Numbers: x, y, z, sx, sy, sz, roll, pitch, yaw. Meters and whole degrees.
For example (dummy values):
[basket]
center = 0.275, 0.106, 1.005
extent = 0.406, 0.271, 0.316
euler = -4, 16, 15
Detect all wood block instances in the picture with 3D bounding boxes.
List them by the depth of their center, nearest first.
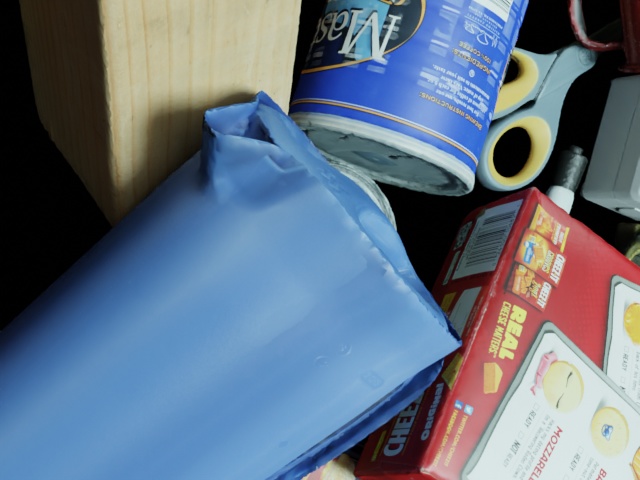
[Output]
[wood block]
center = -0.067, -0.107, 0.433
extent = 0.090, 0.206, 0.091
euler = -27, 62, -23

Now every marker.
[marker]
center = 0.137, 0.000, 0.647
extent = 0.020, 0.020, 0.121
euler = 24, 82, -25

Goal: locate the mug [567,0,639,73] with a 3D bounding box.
[mug]
center = 0.202, -0.144, 0.617
extent = 0.093, 0.117, 0.081
euler = -39, 120, -66

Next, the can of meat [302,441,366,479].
[can of meat]
center = -0.010, 0.144, 0.561
extent = 0.083, 0.058, 0.102
euler = 28, 79, -22

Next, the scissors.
[scissors]
center = 0.156, -0.092, 0.654
extent = 0.201, 0.016, 0.096
euler = -16, 101, -25

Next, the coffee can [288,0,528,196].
[coffee can]
center = 0.049, -0.105, 0.551
extent = 0.102, 0.103, 0.140
euler = 21, 84, -26

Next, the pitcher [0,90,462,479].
[pitcher]
center = -0.065, 0.067, 0.459
extent = 0.243, 0.145, 0.149
euler = -39, 88, 6

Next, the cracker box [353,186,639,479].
[cracker box]
center = 0.142, 0.101, 0.566
extent = 0.213, 0.072, 0.164
euler = 35, 64, -19

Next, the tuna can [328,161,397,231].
[tuna can]
center = -0.004, 0.001, 0.569
extent = 0.086, 0.034, 0.086
euler = -1, 93, -26
